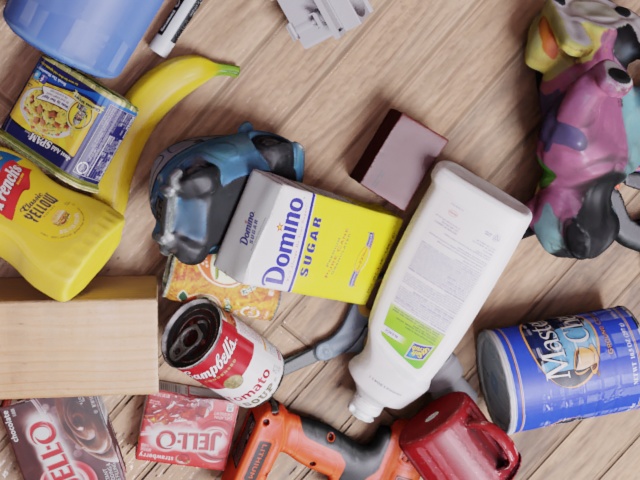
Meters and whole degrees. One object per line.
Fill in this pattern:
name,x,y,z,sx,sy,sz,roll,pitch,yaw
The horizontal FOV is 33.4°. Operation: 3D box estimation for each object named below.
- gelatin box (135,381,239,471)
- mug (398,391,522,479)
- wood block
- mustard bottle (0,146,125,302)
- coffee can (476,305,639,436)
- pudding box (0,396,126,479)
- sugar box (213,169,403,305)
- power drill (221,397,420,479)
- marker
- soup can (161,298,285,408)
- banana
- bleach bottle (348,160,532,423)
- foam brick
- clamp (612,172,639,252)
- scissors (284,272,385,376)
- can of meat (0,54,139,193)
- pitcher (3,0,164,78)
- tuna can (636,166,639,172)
gelatin box,-0.127,0.179,1.026,0.089,0.030,0.073,11,101,-10
mug,0.133,0.193,0.986,0.093,0.117,0.081,-41,98,-33
wood block,-0.248,0.086,0.955,0.206,0.091,0.090,-1,103,-9
mustard bottle,-0.272,-0.031,0.921,0.191,0.096,0.058,31,140,4
coffee can,0.233,0.125,1.030,0.140,0.103,0.103,-10,104,-6
pudding box,-0.241,0.189,1.006,0.090,0.039,0.113,-16,105,-4
sugar box,-0.006,0.001,0.946,0.175,0.048,0.093,11,105,-52
power drill,0.002,0.243,1.047,0.187,0.057,0.184,20,95,-15
marker,-0.111,-0.216,0.943,0.020,0.020,0.121,33,96,-14
soup can,-0.087,0.105,0.976,0.068,0.069,0.102,-46,134,3
banana,-0.156,-0.096,0.955,0.069,0.037,0.198,38,95,-13
bleach bottle,0.091,0.058,0.990,0.102,0.068,0.251,33,107,10
foam brick,0.072,-0.075,0.986,0.053,0.051,0.078,31,96,-13
clamp,0.331,-0.003,1.049,0.171,0.039,0.120,32,91,-10
scissors,0.009,0.087,1.033,0.201,0.016,0.096,-8,102,-7
can of meat,-0.216,-0.102,0.919,0.102,0.057,0.084,32,95,21
pitcher,-0.167,-0.264,0.867,0.149,0.145,0.243,30,100,0
tuna can,0.313,-0.104,0.998,0.033,0.086,0.086,16,100,-13
